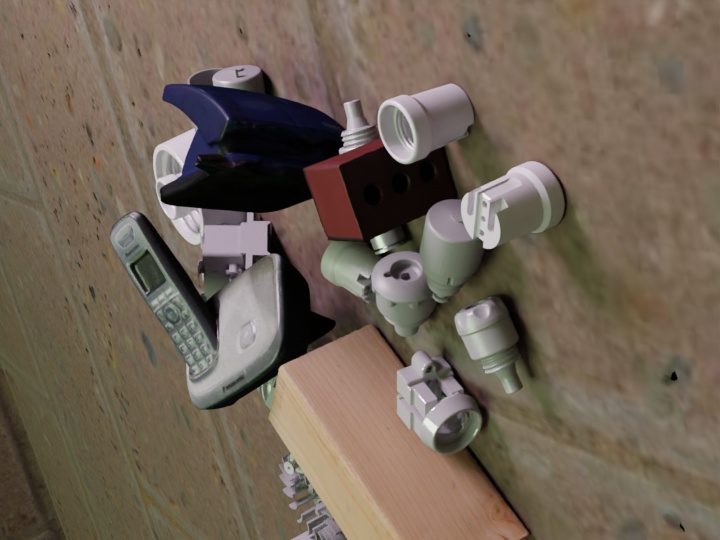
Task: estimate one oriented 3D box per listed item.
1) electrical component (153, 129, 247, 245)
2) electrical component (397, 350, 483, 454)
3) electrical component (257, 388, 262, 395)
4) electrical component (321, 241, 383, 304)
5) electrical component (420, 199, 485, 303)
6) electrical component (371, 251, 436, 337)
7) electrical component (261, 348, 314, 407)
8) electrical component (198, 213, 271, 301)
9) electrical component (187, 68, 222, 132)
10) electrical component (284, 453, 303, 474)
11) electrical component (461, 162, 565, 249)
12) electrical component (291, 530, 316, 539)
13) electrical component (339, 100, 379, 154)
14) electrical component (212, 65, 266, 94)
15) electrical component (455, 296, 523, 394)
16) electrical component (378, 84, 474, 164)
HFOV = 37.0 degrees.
[{"bbox_3d":[-0.154,-0.075,1.002,0.108,0.060,0.108,42,145,39],"label":"electrical component"},{"bbox_3d":[0.056,0.099,0.775,0.055,0.048,0.066,49,150,45],"label":"electrical component"},{"bbox_3d":[-0.089,0.096,1.046,0.046,0.040,0.040,48,149,44],"label":"electrical component"},{"bbox_3d":[0.000,0.000,0.806,0.046,0.040,0.040,35,140,37],"label":"electrical component"},{"bbox_3d":[0.058,-0.009,0.688,0.040,0.040,0.078,48,148,32],"label":"electrical component"},{"bbox_3d":[0.033,0.021,0.757,0.048,0.048,0.062,46,154,35],"label":"electrical component"},{"bbox_3d":[-0.054,0.107,0.960,0.057,0.058,0.078,14,82,62],"label":"electrical component"},{"bbox_3d":[-0.114,0.015,0.984,0.078,0.063,0.121,-95,7,-46],"label":"electrical component"},{"bbox_3d":[-0.120,-0.126,0.919,0.043,0.043,0.081,38,142,44],"label":"electrical component"},{"bbox_3d":[-0.036,0.160,0.962,0.040,0.078,0.040,20,121,37],"label":"electrical component"},{"bbox_3d":[0.086,-0.036,0.610,0.040,0.046,0.040,42,144,40],"label":"electrical component"},{"bbox_3d":[-0.040,0.291,1.067,0.044,0.077,0.079,37,141,46],"label":"electrical component"},{"bbox_3d":[0.002,-0.086,0.738,0.035,0.035,0.061,6,113,60],"label":"electrical component"},{"bbox_3d":[-0.094,-0.129,0.872,0.040,0.040,0.078,31,137,49],"label":"electrical component"},{"bbox_3d":[0.087,0.050,0.690,0.061,0.035,0.035,65,154,-3],"label":"electrical component"},{"bbox_3d":[0.040,-0.090,0.650,0.040,0.046,0.040,42,144,40],"label":"electrical component"}]
